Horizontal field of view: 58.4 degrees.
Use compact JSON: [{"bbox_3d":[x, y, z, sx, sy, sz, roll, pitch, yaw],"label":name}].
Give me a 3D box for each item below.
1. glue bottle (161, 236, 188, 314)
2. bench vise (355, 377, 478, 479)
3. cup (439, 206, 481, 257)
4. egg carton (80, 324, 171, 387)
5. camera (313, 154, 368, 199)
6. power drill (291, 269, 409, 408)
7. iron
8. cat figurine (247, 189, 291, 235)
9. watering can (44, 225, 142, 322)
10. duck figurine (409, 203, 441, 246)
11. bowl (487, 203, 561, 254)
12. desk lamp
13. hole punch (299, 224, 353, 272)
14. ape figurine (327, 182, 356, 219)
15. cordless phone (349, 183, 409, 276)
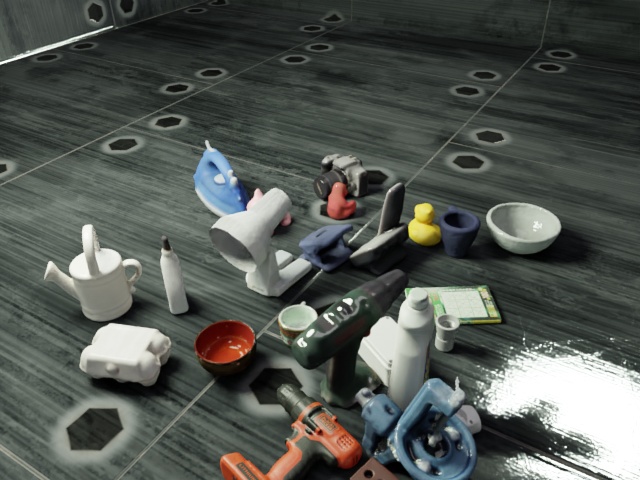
[{"bbox_3d":[-0.299,0.064,1.155,0.037,0.173,0.078,-12,36,-15],"label":"glue bottle"},{"bbox_3d":[0.131,0.267,0.814,0.206,0.220,0.122,15,38,22],"label":"bench vise"},{"bbox_3d":[0.314,-0.016,1.326,0.091,0.095,0.117,-4,35,-4],"label":"cup"},{"bbox_3d":[-0.351,0.209,1.038,0.150,0.069,0.107,5,35,9],"label":"egg carton"},{"bbox_3d":[0.041,-0.174,1.552,0.137,0.101,0.142,-25,42,-30],"label":"camera"},{"bbox_3d":[0.056,0.172,0.962,0.230,0.209,0.075,-26,42,-31],"label":"power drill"},{"bbox_3d":[-0.247,-0.154,1.493,0.119,0.141,0.257,-19,39,-24],"label":"iron"},{"bbox_3d":[-0.131,-0.075,1.398,0.067,0.118,0.128,22,41,29],"label":"cat figurine"},{"bbox_3d":[-0.452,0.062,1.142,0.173,0.194,0.100,-24,41,-29],"label":"watering can"},{"bbox_3d":[0.253,-0.043,1.374,0.077,0.086,0.104,-9,36,-12],"label":"duck figurine"},{"bbox_3d":[0.470,-0.016,1.340,0.167,0.075,0.167,0,35,1],"label":"bowl"},{"bbox_3d":[-0.120,0.011,1.192,0.117,0.214,0.204,22,41,30],"label":"desk lamp"},{"bbox_3d":[0.012,0.005,1.305,0.100,0.091,0.109,26,43,33],"label":"hole punch"},{"bbox_3d":[0.051,-0.104,1.459,0.076,0.092,0.077,-25,41,-30],"label":"ape figurine"},{"bbox_3d":[0.135,-0.030,1.270,0.093,0.185,0.148,24,42,31],"label":"cordless phone"}]
